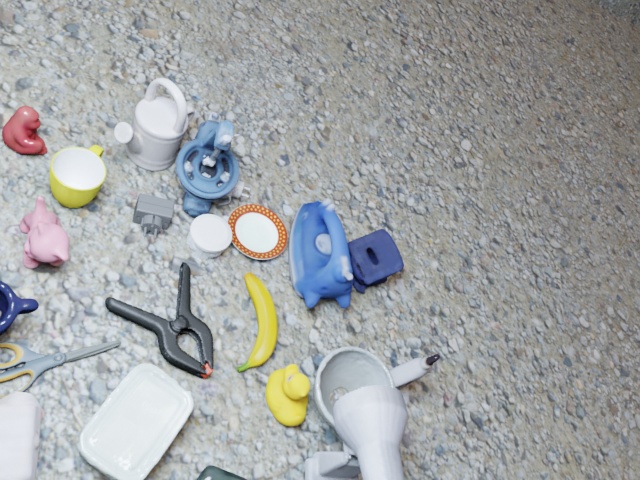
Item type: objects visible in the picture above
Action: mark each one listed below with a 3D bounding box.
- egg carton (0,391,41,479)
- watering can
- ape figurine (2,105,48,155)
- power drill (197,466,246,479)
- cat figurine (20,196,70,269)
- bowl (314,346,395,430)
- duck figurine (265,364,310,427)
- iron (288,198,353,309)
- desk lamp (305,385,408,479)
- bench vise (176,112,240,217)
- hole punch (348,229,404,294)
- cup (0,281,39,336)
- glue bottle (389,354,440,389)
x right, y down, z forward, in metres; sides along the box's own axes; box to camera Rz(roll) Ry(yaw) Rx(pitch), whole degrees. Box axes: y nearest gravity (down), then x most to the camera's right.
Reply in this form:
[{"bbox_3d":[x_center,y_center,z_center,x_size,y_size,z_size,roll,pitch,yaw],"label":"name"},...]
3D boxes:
[{"bbox_3d":[-0.441,0.283,0.780,0.107,0.069,0.150,4,60,-27],"label":"egg carton"},{"bbox_3d":[-0.306,-0.220,1.084,0.101,0.193,0.173,32,51,-9],"label":"watering can"},{"bbox_3d":[-0.521,-0.200,1.017,0.076,0.092,0.078,10,57,-24],"label":"ape figurine"},{"bbox_3d":[-0.088,0.405,0.815,0.230,0.208,0.076,32,51,-8],"label":"power drill"},{"bbox_3d":[-0.444,-0.010,0.926,0.067,0.117,0.127,-5,65,-32],"label":"cat figurine"},{"bbox_3d":[0.053,0.286,1.055,0.168,0.074,0.167,14,56,-22],"label":"bowl"},{"bbox_3d":[-0.046,0.268,1.002,0.078,0.086,0.104,-2,63,-30],"label":"duck figurine"},{"bbox_3d":[0.011,0.004,1.160,0.119,0.141,0.258,3,60,-28],"label":"iron"},{"bbox_3d":[0.065,0.361,0.926,0.118,0.213,0.203,13,56,-22],"label":"desk lamp"},{"bbox_3d":[-0.215,-0.177,1.092,0.122,0.219,0.207,-3,63,-31],"label":"bench vise"},{"bbox_3d":[0.111,0.044,1.225,0.101,0.091,0.108,-14,69,-35],"label":"hole punch"},{"bbox_3d":[-0.482,0.112,0.845,0.118,0.094,0.091,-3,63,-30],"label":"cup"},{"bbox_3d":[0.174,0.248,1.082,0.078,0.173,0.037,-9,66,-33],"label":"glue bottle"}]
